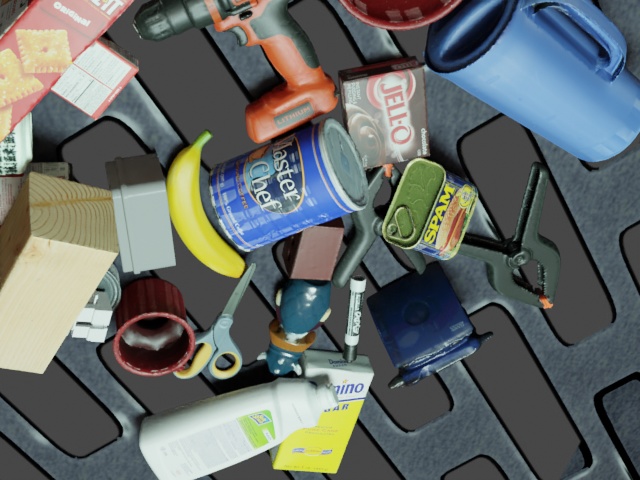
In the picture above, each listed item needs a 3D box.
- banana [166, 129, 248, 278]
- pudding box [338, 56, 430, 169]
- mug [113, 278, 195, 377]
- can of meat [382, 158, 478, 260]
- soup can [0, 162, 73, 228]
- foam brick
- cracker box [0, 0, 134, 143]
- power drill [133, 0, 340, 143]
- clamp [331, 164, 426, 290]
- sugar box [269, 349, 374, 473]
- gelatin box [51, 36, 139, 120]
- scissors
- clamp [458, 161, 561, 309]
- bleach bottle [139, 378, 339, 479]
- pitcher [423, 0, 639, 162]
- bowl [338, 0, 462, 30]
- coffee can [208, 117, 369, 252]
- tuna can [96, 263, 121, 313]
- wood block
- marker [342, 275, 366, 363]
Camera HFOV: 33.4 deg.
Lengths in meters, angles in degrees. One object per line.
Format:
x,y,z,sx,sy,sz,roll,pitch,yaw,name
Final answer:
-0.132,-0.027,1.197,0.069,0.037,0.198,-15,126,-4,banana
0.070,-0.138,1.168,0.090,0.039,0.113,-12,126,-5,pudding box
-0.190,0.106,1.247,0.093,0.081,0.117,-28,125,6,mug
0.128,-0.033,1.217,0.083,0.058,0.102,19,94,-50,can of meat
-0.310,-0.047,1.122,0.102,0.068,0.068,-3,124,-12,soup can
-0.008,0.002,1.237,0.051,0.053,0.078,5,122,-16,foam brick
-0.262,-0.196,0.971,0.214,0.164,0.072,-42,124,16,cracker box
-0.074,-0.194,1.084,0.184,0.057,0.187,-23,126,3,power drill
0.081,-0.019,1.255,0.120,0.039,0.172,-5,124,-26,clamp
0.000,0.227,1.399,0.093,0.048,0.176,7,123,-18,sugar box
-0.239,-0.176,1.073,0.089,0.030,0.073,34,111,-28,gelatin box
-0.105,0.108,1.299,0.096,0.016,0.202,26,121,-33,scissors
0.246,0.006,1.311,0.165,0.036,0.209,-36,124,14,clamp
-0.095,0.235,1.343,0.251,0.068,0.102,-18,124,11,bleach bottle
0.242,-0.181,1.121,0.242,0.149,0.145,27,108,-32,pitcher
0.080,-0.292,1.055,0.162,0.055,0.162,-6,125,-9,bowl
-0.033,-0.058,1.138,0.140,0.102,0.102,-20,128,21,coffee can
-0.272,0.053,1.220,0.086,0.034,0.086,-6,125,-9,tuna can
-0.293,0.039,1.101,0.090,0.090,0.206,14,132,-30,wood block
0.042,0.100,1.329,0.020,0.020,0.121,-1,117,-13,marker
